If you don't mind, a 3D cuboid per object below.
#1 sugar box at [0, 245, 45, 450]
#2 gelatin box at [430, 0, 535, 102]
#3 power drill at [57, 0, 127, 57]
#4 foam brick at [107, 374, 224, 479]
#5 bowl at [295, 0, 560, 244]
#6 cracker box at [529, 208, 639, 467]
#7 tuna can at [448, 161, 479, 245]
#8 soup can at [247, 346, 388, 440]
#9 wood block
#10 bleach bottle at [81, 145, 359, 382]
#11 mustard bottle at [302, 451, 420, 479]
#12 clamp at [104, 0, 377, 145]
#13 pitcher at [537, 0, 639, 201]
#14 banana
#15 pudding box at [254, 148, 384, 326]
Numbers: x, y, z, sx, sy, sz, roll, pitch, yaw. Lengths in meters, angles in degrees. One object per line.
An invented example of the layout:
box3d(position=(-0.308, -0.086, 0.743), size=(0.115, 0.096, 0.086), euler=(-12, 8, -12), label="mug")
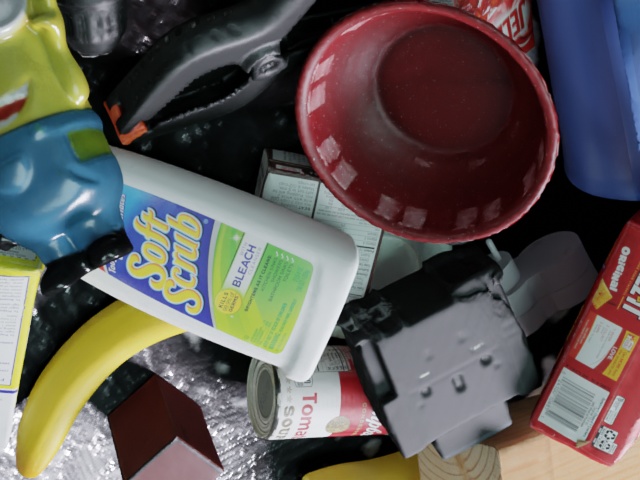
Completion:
box3d(position=(-0.224, 0.056, 0.649), size=(0.093, 0.048, 0.176), euler=(11, 134, -15), label="sugar box")
box3d(position=(0.104, -0.141, 0.685), size=(0.089, 0.030, 0.073), euler=(-40, 131, -37), label="gelatin box")
box3d(position=(-0.066, -0.197, 0.592), size=(0.187, 0.057, 0.184), euler=(-10, 125, -17), label="power drill")
box3d(position=(-0.111, 0.145, 0.759), size=(0.051, 0.078, 0.053), euler=(-42, 123, 6), label="foam brick")
box3d(position=(0.068, -0.079, 0.649), size=(0.162, 0.055, 0.162), euler=(12, 128, 16), label="bowl")
box3d(position=(0.241, 0.049, 0.776), size=(0.213, 0.072, 0.164), euler=(-24, 138, -60), label="cracker box")
box3d(position=(0.092, -0.042, 0.728), size=(0.033, 0.086, 0.086), euler=(25, 106, -30), label="tuna can")
box3d(position=(0.004, 0.112, 0.792), size=(0.102, 0.068, 0.068), euler=(2, 117, -22), label="soup can")
box3d(position=(0.185, 0.175, 0.838), size=(0.205, 0.090, 0.091), euler=(-9, 94, -36), label="wood block")
box3d(position=(-0.108, 0.001, 0.662), size=(0.250, 0.068, 0.103), euler=(20, 105, -12), label="bleach bottle")
box3d(position=(0.082, 0.209, 0.879), size=(0.191, 0.058, 0.096), euler=(-13, 129, -12), label="mustard bottle")
box3d(position=(-0.030, -0.118, 0.643), size=(0.210, 0.036, 0.164), euler=(-30, 162, 14), label="clamp")
box3d(position=(0.198, -0.150, 0.669), size=(0.144, 0.149, 0.243), euler=(-31, 120, -18), label="pitcher")
box3d(position=(-0.142, 0.085, 0.725), size=(0.198, 0.037, 0.069), euler=(-34, 88, 7), label="banana")
box3d(position=(-0.005, 0.001, 0.729), size=(0.090, 0.039, 0.114), euler=(10, 117, -8), label="pudding box")
